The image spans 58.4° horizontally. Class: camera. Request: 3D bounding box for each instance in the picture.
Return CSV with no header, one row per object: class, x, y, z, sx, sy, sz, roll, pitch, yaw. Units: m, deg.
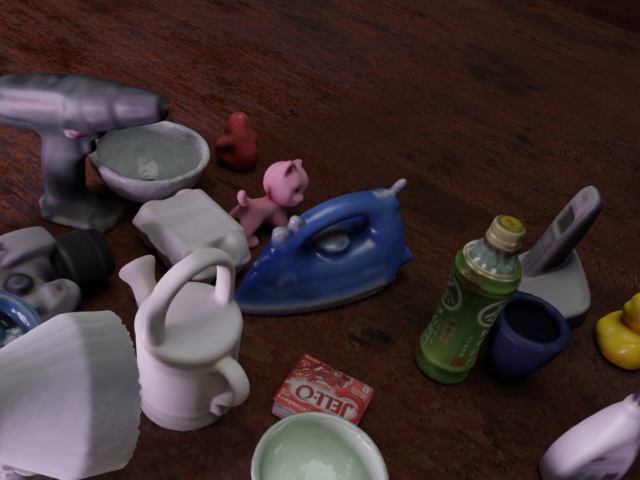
camera,-0.291,0.039,0.626,0.142,0.101,0.137,38,45,27

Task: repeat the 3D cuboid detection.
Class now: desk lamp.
desk lamp,-0.236,0.157,0.413,0.204,0.213,0.117,-14,47,-30

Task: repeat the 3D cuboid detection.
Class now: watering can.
watering can,-0.131,0.083,0.547,0.172,0.194,0.101,22,40,10

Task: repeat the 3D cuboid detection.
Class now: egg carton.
egg carton,-0.163,-0.003,0.738,0.107,0.069,0.150,-26,54,-38

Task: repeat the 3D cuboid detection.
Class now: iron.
iron,0.007,0.003,0.724,0.259,0.141,0.118,-18,49,-33

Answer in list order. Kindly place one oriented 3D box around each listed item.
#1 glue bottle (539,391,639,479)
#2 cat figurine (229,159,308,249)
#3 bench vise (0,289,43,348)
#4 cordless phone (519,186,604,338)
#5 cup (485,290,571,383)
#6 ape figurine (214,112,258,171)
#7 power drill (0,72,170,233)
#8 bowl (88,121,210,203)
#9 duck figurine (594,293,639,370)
glue bottle,0.282,0.190,0.556,0.078,0.173,0.037,5,40,-10
cat figurine,-0.067,-0.064,0.800,0.128,0.118,0.067,-23,52,-36
bench vise,-0.330,0.064,0.491,0.207,0.220,0.122,27,41,16
cordless phone,0.315,0.030,0.747,0.094,0.185,0.147,12,39,-2
cup,0.231,0.116,0.692,0.092,0.095,0.117,-4,42,-20
ape figurine,-0.131,-0.164,0.921,0.078,0.092,0.076,-11,45,-27
power drill,-0.300,-0.114,0.721,0.229,0.208,0.075,14,39,1
bowl,-0.245,-0.103,0.829,0.167,0.075,0.167,8,40,-7
duck figurine,0.417,0.113,0.757,0.077,0.086,0.105,26,41,15
